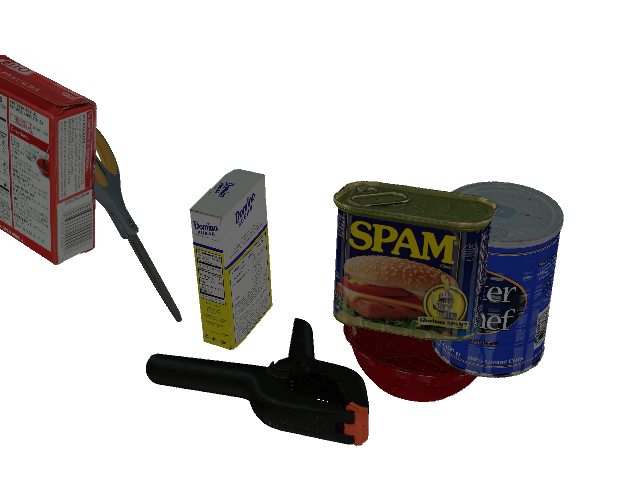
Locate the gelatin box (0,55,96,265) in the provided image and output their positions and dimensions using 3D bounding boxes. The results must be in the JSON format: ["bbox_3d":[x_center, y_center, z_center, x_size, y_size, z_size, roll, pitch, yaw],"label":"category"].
[{"bbox_3d":[-0.150,-0.043,0.556,0.073,0.089,0.030,28,36,30],"label":"gelatin box"}]

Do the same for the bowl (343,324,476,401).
[{"bbox_3d":[0.101,0.122,1.123,0.162,0.055,0.162,5,24,-3],"label":"bowl"}]

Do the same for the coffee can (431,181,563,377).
[{"bbox_3d":[0.152,0.034,0.934,0.103,0.140,0.103,0,31,0],"label":"coffee can"}]

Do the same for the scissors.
[{"bbox_3d":[-0.174,-0.027,0.951,0.016,0.201,0.096,-27,22,13],"label":"scissors"}]

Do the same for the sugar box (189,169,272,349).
[{"bbox_3d":[-0.093,0.021,1.139,0.048,0.176,0.093,13,37,23],"label":"sugar box"}]

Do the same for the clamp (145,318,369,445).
[{"bbox_3d":[-0.022,0.113,0.883,0.164,0.036,0.210,-16,22,-40],"label":"clamp"}]

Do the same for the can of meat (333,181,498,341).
[{"bbox_3d":[0.058,0.014,0.690,0.102,0.084,0.057,9,22,17],"label":"can of meat"}]
